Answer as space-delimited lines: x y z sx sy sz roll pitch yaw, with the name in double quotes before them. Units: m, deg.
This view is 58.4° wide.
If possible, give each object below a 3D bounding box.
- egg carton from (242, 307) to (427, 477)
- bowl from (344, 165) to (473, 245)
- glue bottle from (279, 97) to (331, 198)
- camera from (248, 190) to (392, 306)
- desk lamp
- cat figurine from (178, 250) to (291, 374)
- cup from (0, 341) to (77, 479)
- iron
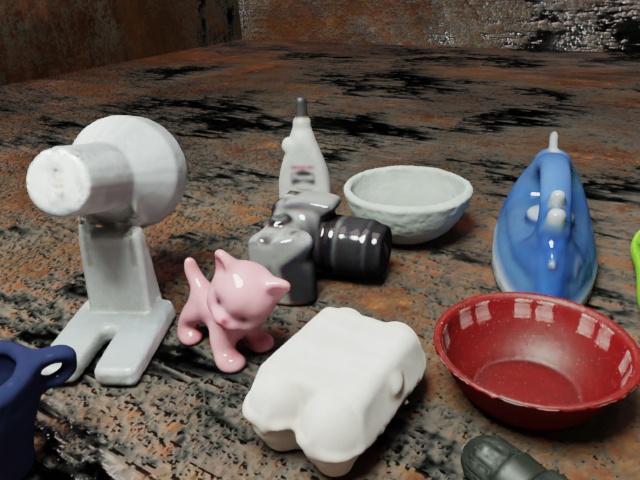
"egg carton" 0.017 0.115 0.460 0.107 0.069 0.151 13 30 29
"bowl" 0.115 -0.040 0.763 0.167 0.075 0.167 -2 26 1
"glue bottle" -0.024 -0.120 0.830 0.078 0.173 0.037 -2 26 1
"camera" 0.006 0.002 0.657 0.136 0.101 0.143 8 28 21
"desk lamp" -0.205 -0.004 0.562 0.118 0.214 0.203 -1 26 4
"cat figurine" -0.086 0.054 0.540 0.127 0.118 0.067 20 34 38
"cup" -0.234 0.131 0.422 0.118 0.095 0.091 -19 30 -30
"iron" 0.255 -0.021 0.634 0.118 0.141 0.259 5 27 16
